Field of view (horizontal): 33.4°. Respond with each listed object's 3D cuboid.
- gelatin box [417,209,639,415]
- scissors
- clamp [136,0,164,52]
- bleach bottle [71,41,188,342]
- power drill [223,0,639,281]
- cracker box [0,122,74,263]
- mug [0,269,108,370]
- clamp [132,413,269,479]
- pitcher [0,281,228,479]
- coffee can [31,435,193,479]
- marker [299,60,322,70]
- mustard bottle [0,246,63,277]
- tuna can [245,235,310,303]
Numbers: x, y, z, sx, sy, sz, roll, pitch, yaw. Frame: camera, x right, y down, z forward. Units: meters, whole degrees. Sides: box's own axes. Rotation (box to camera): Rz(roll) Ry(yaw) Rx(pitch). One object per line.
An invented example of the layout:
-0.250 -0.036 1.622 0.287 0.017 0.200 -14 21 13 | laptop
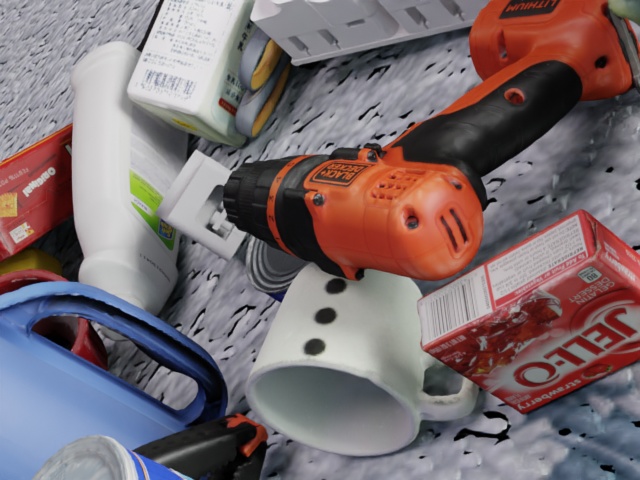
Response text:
0.098 0.033 0.448 0.089 0.073 0.030 -32 41 31 | gelatin box
-0.016 -0.170 0.784 0.096 0.016 0.201 70 -137 -74 | scissors
-0.153 -0.157 0.959 0.172 0.039 0.120 -29 52 42 | clamp
-0.148 -0.035 0.804 0.068 0.102 0.251 -30 41 24 | bleach bottle
0.054 -0.053 0.533 0.187 0.057 0.185 -41 27 -21 | power drill
-0.279 -0.029 0.937 0.214 0.072 0.164 -20 16 45 | cracker box
-0.210 0.085 0.757 0.117 0.081 0.093 -29 63 -8 | mug
-0.108 0.168 0.544 0.036 0.164 0.210 15 65 53 | clamp
-0.178 0.098 0.598 0.145 0.242 0.149 -24 37 42 | pitcher
-0.065 0.162 0.485 0.103 0.140 0.103 -33 39 32 | coffee can
0.027 -0.158 0.758 0.121 0.020 0.020 -32 40 33 | marker
-0.245 0.093 0.861 0.096 0.058 0.192 -44 35 15 | mustard bottle
-0.004 0.001 0.647 0.086 0.033 0.086 -33 39 32 | tuna can
